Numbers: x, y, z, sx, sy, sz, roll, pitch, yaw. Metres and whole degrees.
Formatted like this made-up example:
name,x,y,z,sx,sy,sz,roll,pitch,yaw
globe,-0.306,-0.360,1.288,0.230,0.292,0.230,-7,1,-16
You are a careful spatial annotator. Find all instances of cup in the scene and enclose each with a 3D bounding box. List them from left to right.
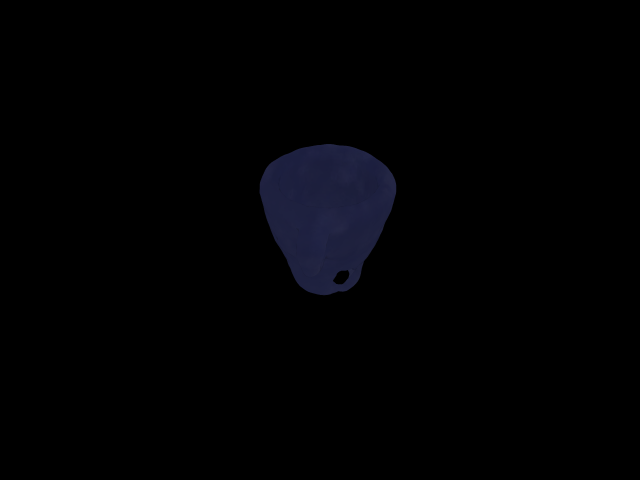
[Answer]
name,x,y,z,sx,sy,sz,roll,pitch,yaw
cup,0.004,0.001,0.400,0.091,0.095,0.118,5,40,7
